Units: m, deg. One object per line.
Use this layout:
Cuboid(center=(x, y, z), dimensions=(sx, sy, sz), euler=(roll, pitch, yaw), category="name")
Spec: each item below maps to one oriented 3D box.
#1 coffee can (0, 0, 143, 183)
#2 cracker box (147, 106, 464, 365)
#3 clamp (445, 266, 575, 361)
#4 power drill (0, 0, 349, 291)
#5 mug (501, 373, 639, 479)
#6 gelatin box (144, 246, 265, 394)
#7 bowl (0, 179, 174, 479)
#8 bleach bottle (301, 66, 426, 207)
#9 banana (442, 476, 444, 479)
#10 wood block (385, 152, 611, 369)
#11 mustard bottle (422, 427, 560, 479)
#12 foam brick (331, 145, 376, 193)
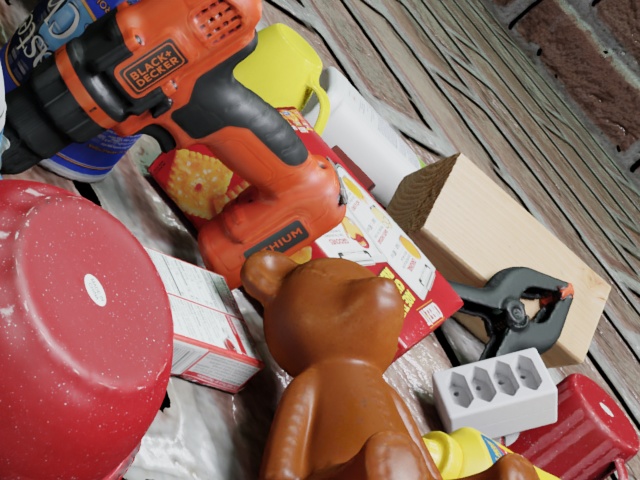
Cuboid(center=(-0.131, -0.120, 0.665), dimensions=(0.102, 0.140, 0.103), euler=(39, 21, -19), category="coffee can")
Cuboid(center=(-0.005, 0.001, 0.787), dimensions=(0.214, 0.072, 0.164), euler=(50, 21, 8), category="cracker box")
Cuboid(center=(0.155, 0.077, 0.896), dimensions=(0.171, 0.039, 0.120), euler=(-8, 81, -33), category="clamp")
Cuboid(center=(-0.083, -0.051, 0.628), dimensions=(0.187, 0.184, 0.057), euler=(51, 13, -41), category="power drill")
Cuboid(center=(0.208, 0.171, 0.864), dimensions=(0.093, 0.082, 0.117), euler=(29, 26, -37), category="mug")
Cuboid(center=(-0.080, 0.045, 0.612), dimensions=(0.089, 0.030, 0.073), euler=(26, 27, -49), category="gelatin box")
Cuboid(center=(-0.115, 0.033, 0.468), dimensions=(0.162, 0.055, 0.162), euler=(41, 33, -35), category="bowl")
Cuboid(center=(0.079, -0.065, 1.094), dimensions=(0.250, 0.068, 0.102), euler=(42, 21, -19), category="bleach bottle")
Cuboid(center=(0.096, 0.194, 0.631), dimensions=(0.037, 0.070, 0.198), euler=(-31, 69, -26), category="banana")
Cuboid(center=(0.158, 0.025, 0.990), dimensions=(0.206, 0.090, 0.090), euler=(39, 60, -19), category="wood block")
Cuboid(center=(0.122, 0.177, 0.716), dimensions=(0.191, 0.058, 0.096), euler=(34, 25, -29), category="mustard bottle")
Cuboid(center=(0.007, -0.041, 0.917), dimensions=(0.051, 0.053, 0.078), euler=(46, 19, -1), category="foam brick")
